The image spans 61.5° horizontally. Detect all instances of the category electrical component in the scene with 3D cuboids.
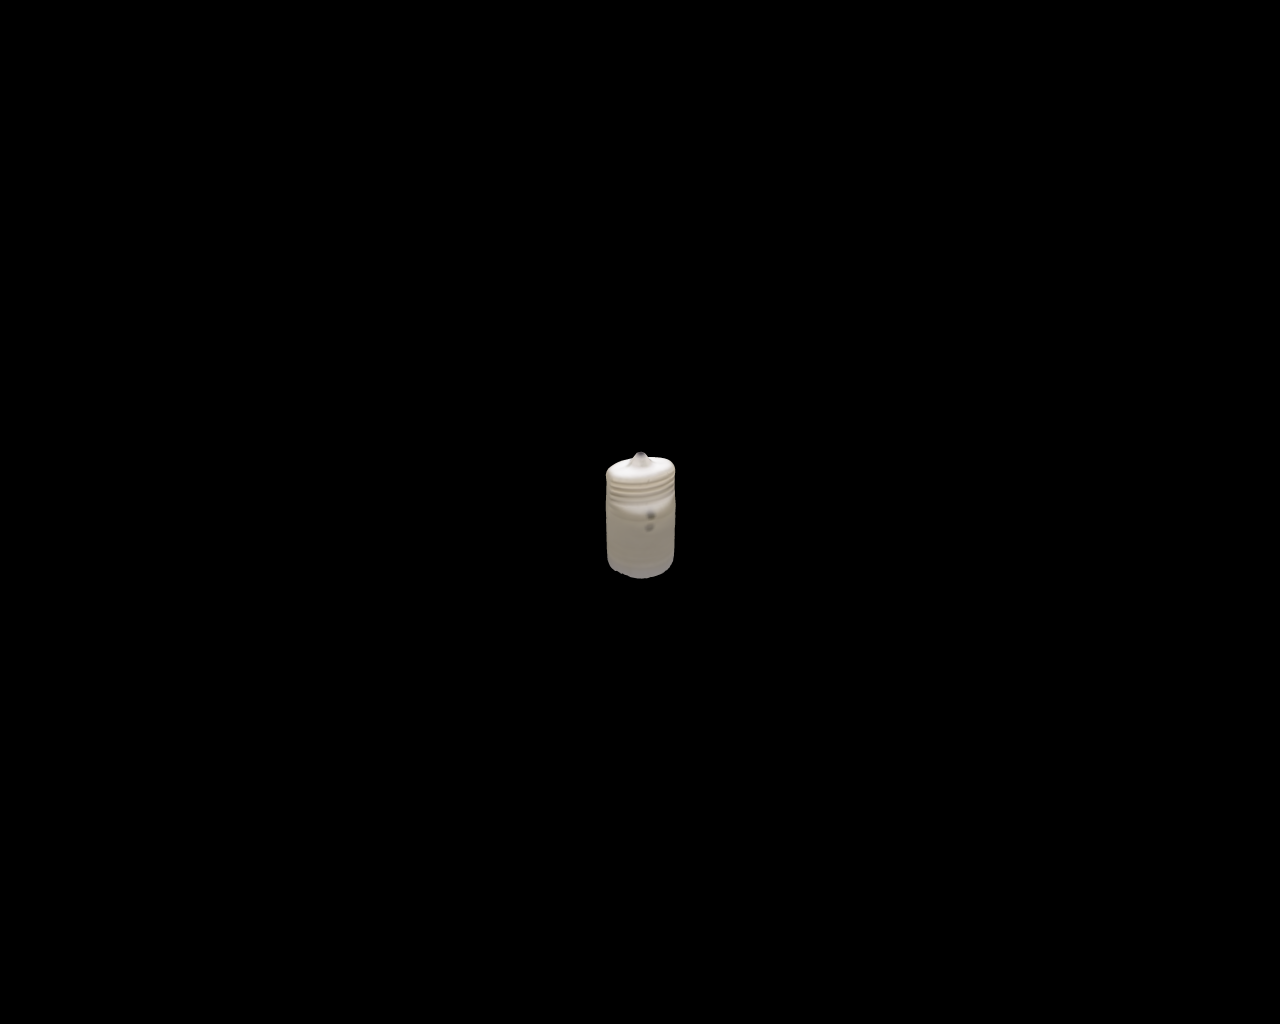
[{"bbox_3d":[0.001,-0.003,0.650,0.043,0.080,0.043,0,33,0],"label":"electrical component"}]
